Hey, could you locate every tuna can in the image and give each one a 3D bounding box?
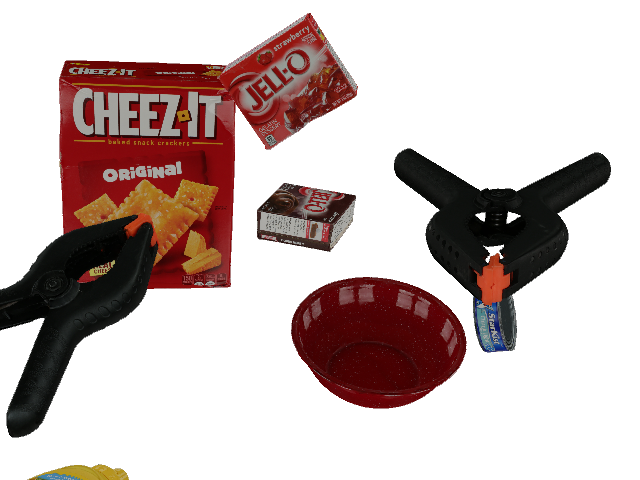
[{"bbox_3d":[0.210,0.091,1.282,0.034,0.086,0.086,-7,-3,21],"label":"tuna can"}]

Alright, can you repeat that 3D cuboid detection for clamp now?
[{"bbox_3d":[-0.180,0.039,0.691,0.120,0.039,0.171,27,54,19],"label":"clamp"},{"bbox_3d":[0.116,-0.019,0.756,0.165,0.036,0.209,4,28,17],"label":"clamp"}]

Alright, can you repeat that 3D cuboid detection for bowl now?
[{"bbox_3d":[0.052,0.104,0.993,0.162,0.055,0.162,3,37,-3],"label":"bowl"}]

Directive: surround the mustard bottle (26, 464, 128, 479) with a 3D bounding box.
[{"bbox_3d":[-0.220,0.226,0.852,0.096,0.058,0.191,7,15,28],"label":"mustard bottle"}]

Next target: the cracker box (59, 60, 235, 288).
[{"bbox_3d":[-0.164,-0.059,1.028,0.164,0.214,0.072,1,23,-8],"label":"cracker box"}]

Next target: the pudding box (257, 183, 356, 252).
[{"bbox_3d":[-0.015,-0.028,1.219,0.090,0.039,0.113,9,23,12],"label":"pudding box"}]

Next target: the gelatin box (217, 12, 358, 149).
[{"bbox_3d":[-0.026,-0.126,0.852,0.089,0.073,0.030,-29,18,16],"label":"gelatin box"}]
